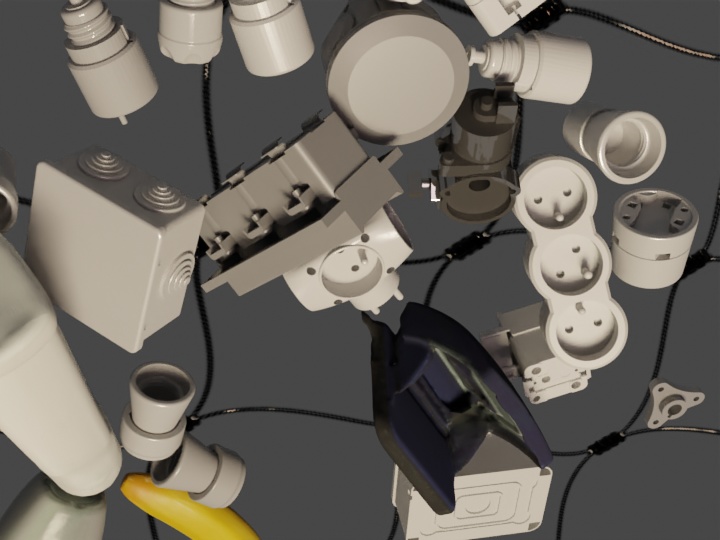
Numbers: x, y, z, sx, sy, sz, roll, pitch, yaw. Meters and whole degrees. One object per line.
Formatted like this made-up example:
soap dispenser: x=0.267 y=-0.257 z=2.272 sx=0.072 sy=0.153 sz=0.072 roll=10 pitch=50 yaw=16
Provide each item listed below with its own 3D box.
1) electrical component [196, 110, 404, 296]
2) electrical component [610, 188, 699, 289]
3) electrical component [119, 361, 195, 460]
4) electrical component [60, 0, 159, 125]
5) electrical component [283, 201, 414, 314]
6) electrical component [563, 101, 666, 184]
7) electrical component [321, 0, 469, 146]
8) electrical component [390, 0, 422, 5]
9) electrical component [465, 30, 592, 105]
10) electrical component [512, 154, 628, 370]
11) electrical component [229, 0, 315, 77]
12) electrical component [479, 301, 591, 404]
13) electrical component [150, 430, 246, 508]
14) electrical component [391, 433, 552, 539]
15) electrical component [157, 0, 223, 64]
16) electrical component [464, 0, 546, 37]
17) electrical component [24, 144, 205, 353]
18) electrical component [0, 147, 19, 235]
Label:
electrical component: x=-0.043 y=-0.038 z=0.617 sx=0.121 sy=0.078 sz=0.063 roll=-25 pitch=106 yaw=47
electrical component: x=0.197 y=-0.021 z=0.727 sx=0.055 sy=0.055 sz=0.047 roll=-9 pitch=132 yaw=-7
electrical component: x=-0.140 y=0.097 z=0.740 sx=0.045 sy=0.045 sz=0.055 roll=7 pitch=125 yaw=-18
electrical component: x=-0.139 y=-0.118 z=0.578 sx=0.040 sy=0.040 sz=0.078 roll=-20 pitch=129 yaw=1
electrical component: x=0.000 y=0.000 z=0.700 sx=0.077 sy=0.044 sz=0.079 roll=-31 pitch=128 yaw=11
electrical component: x=0.153 y=-0.082 z=0.661 sx=0.044 sy=0.065 sz=0.044 roll=-5 pitch=110 yaw=-13
electrical component: x=0.018 y=-0.116 z=0.612 sx=0.080 sy=0.051 sz=0.080 roll=-7 pitch=128 yaw=-9
electrical component: x=0.022 y=-0.159 z=0.573 sx=0.035 sy=0.061 sz=0.035 roll=-7 pitch=128 yaw=-9
electrical component: x=0.100 y=-0.121 z=0.634 sx=0.078 sy=0.040 sz=0.040 roll=5 pitch=125 yaw=-17
electrical component: x=0.134 y=-0.009 z=0.708 sx=0.052 sy=0.073 sz=0.138 roll=-14 pitch=98 yaw=5
electrical component: x=-0.052 y=-0.142 z=0.582 sx=0.040 sy=0.040 sz=0.078 roll=-18 pitch=129 yaw=0
electrical component: x=0.130 y=0.058 z=0.765 sx=0.081 sy=0.063 sz=0.042 roll=-18 pitch=130 yaw=0
electrical component: x=-0.117 y=0.145 z=0.782 sx=0.055 sy=0.045 sz=0.045 roll=31 pitch=115 yaw=-32
electrical component: x=0.084 y=0.163 z=0.837 sx=0.113 sy=0.057 sz=0.078 roll=-5 pitch=128 yaw=-10
electrical component: x=-0.090 y=-0.143 z=0.575 sx=0.035 sy=0.035 sz=0.061 roll=-1 pitch=125 yaw=-13
electrical component: x=0.087 y=-0.181 z=0.579 sx=0.089 sy=0.050 sz=0.055 roll=-35 pitch=127 yaw=13
electrical component: x=-0.143 y=-0.015 z=0.627 sx=0.100 sy=0.048 sz=0.099 roll=29 pitch=124 yaw=15
electrical component: x=-0.214 y=-0.046 z=0.611 sx=0.040 sy=0.046 sz=0.040 roll=-7 pitch=128 yaw=-9
